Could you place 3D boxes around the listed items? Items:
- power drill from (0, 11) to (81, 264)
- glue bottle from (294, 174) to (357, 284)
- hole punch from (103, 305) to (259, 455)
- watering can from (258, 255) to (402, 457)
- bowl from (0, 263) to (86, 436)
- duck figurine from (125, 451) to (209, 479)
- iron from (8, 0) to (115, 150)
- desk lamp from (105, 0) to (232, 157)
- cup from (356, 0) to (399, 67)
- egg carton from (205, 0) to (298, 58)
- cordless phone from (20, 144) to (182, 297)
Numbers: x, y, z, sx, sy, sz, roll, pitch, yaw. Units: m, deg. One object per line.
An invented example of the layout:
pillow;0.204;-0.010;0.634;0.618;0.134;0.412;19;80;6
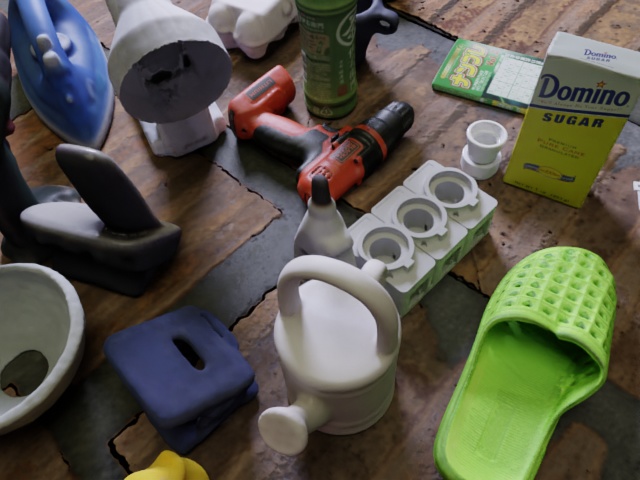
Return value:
power drill;-0.321;-0.082;0.575;0.075;0.208;0.229;-2;55;2
glue bottle;0.005;0.002;0.521;0.037;0.173;0.078;-32;59;-18
hole punch;-0.119;0.110;0.501;0.101;0.091;0.108;-38;61;-21
watering can;0.013;0.084;0.450;0.101;0.194;0.173;2;55;5
bowl;-0.287;0.108;0.521;0.167;0.075;0.167;-1;55;2
duck figurine;-0.132;0.209;0.435;0.077;0.086;0.105;23;59;18
iron;-0.339;-0.241;0.729;0.119;0.141;0.257;-24;57;-13
desk lamp;-0.178;-0.194;0.644;0.118;0.214;0.202;-25;57;-14
cup;0.049;-0.276;0.763;0.117;0.095;0.092;21;59;17
egg carton;-0.087;-0.330;0.823;0.107;0.069;0.150;25;60;19
cordless phone;-0.226;-0.037;0.553;0.147;0.185;0.094;10;56;10
